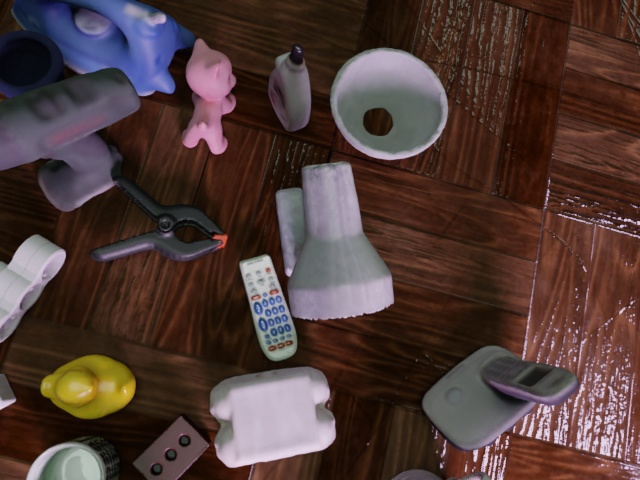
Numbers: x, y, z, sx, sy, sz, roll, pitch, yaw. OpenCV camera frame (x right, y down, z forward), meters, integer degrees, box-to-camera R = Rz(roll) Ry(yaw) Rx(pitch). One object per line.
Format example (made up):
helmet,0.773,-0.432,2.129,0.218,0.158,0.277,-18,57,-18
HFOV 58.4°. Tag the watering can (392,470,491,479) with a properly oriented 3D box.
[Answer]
watering can,0.134,0.335,0.648,0.101,0.194,0.173,28,75,-1

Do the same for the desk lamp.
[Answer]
desk lamp,0.006,0.002,0.696,0.118,0.213,0.203,-8,78,-10

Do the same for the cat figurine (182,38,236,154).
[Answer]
cat figurine,-0.150,-0.196,0.769,0.067,0.117,0.128,8,76,-6

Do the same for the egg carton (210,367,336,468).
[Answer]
egg carton,-0.059,0.216,0.712,0.150,0.069,0.107,-9,78,-10

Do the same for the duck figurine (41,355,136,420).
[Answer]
duck figurine,-0.277,0.175,0.681,0.104,0.086,0.077,4,76,-7

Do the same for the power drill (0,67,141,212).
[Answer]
power drill,-0.315,-0.108,0.677,0.230,0.208,0.075,-36,84,-14

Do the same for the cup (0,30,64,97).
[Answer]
cup,-0.365,-0.201,0.750,0.092,0.095,0.118,-36,84,-14

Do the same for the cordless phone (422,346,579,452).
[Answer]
cordless phone,0.217,0.194,0.697,0.148,0.185,0.094,-37,84,-14

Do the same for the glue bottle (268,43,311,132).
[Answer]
glue bottle,-0.038,-0.211,0.760,0.037,0.173,0.078,-28,82,-13

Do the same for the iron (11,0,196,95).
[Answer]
iron,-0.305,-0.294,0.757,0.258,0.141,0.119,19,75,-4

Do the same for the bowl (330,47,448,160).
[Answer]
bowl,0.093,-0.184,0.824,0.167,0.074,0.167,2,77,-8
